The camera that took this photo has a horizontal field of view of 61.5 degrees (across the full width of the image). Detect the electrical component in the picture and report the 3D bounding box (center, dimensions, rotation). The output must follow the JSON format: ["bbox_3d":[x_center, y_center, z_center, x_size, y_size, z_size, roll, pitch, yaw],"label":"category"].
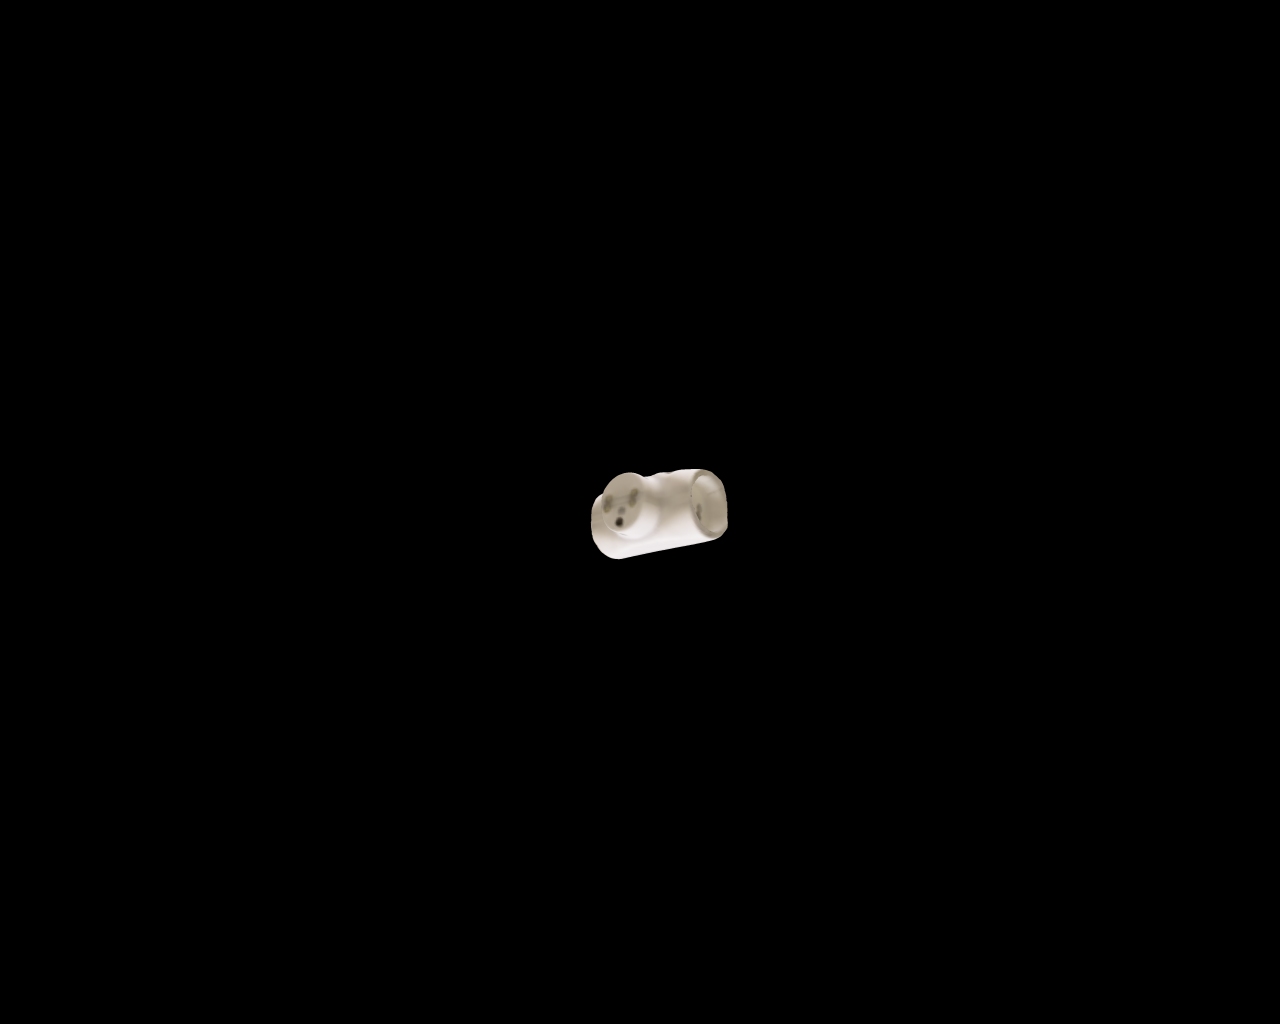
[{"bbox_3d":[0.001,-0.003,0.650,0.077,0.044,0.079,-13,-22,36],"label":"electrical component"}]
